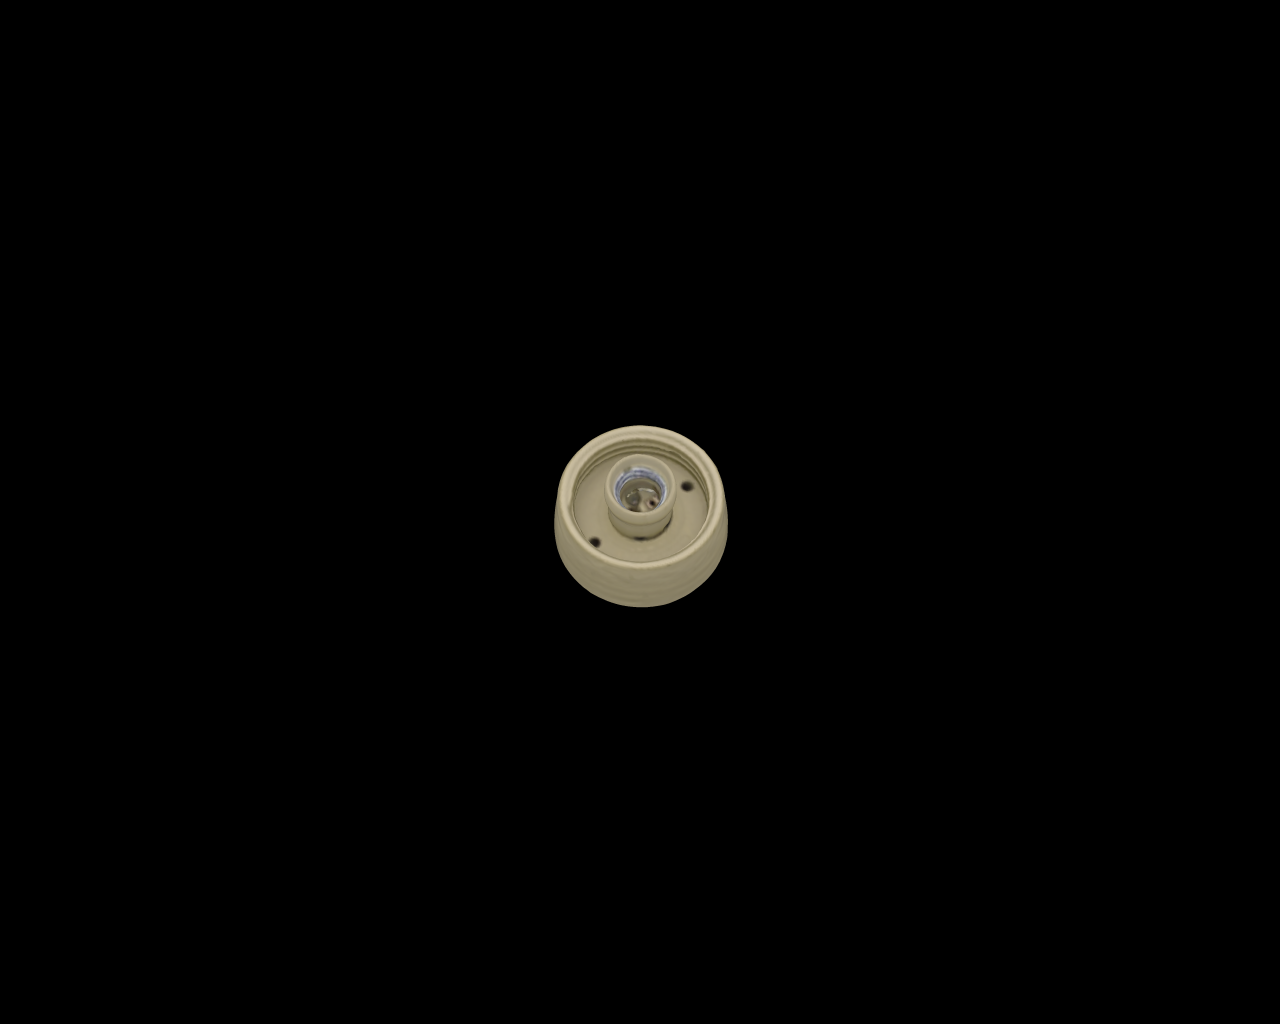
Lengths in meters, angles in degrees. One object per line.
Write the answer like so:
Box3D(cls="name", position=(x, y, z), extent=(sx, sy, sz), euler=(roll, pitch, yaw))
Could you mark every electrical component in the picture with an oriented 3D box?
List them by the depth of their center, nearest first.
Box3D(cls="electrical component", position=(0.001, -0.003, 0.650), extent=(0.108, 0.108, 0.060), euler=(0, -28, 0))
